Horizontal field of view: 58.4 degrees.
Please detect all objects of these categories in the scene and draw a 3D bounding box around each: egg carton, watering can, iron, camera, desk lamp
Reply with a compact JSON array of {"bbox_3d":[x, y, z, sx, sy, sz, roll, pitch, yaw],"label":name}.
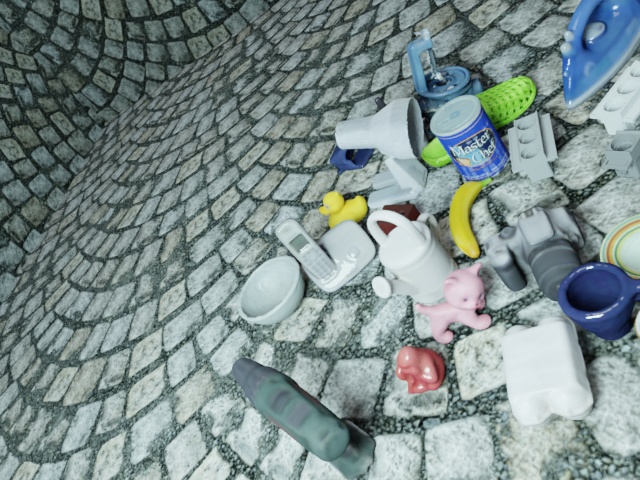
[{"bbox_3d":[0.301,0.175,0.769,0.107,0.070,0.150,-23,39,28],"label":"egg carton"},{"bbox_3d":[0.150,0.023,0.977,0.100,0.195,0.173,-17,42,34],"label":"watering can"},{"bbox_3d":[0.514,-0.389,1.091,0.118,0.142,0.258,16,65,52],"label":"iron"},{"bbox_3d":[0.332,0.027,0.869,0.143,0.101,0.136,-28,37,22],"label":"camera"},{"bbox_3d":[0.142,-0.181,1.186,0.202,0.214,0.118,-14,44,36],"label":"desk lamp"}]

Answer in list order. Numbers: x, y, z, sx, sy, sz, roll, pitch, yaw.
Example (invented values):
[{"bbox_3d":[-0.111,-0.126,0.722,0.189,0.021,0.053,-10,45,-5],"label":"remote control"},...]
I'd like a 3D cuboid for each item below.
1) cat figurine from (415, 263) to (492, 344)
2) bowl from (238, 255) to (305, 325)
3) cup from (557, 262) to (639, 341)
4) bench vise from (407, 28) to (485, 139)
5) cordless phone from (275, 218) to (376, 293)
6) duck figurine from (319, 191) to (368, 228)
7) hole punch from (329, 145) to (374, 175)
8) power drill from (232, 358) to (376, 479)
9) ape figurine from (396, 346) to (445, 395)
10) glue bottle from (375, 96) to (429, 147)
[{"bbox_3d":[0.212,0.093,0.905,0.127,0.118,0.067,-28,37,21],"label":"cat figurine"},{"bbox_3d":[-0.091,0.119,1.229,0.167,0.075,0.167,-27,37,23],"label":"bowl"},{"bbox_3d":[0.386,0.087,0.753,0.117,0.095,0.092,-16,43,35],"label":"cup"},{"bbox_3d":[0.232,-0.335,1.253,0.207,0.220,0.121,-41,34,4],"label":"bench vise"},{"bbox_3d":[0.011,0.004,1.148,0.147,0.186,0.094,-42,34,3],"label":"cordless phone"},{"bbox_3d":[0.048,-0.075,1.285,0.104,0.086,0.077,-30,36,20],"label":"duck figurine"},{"bbox_3d":[0.070,-0.232,1.426,0.100,0.091,0.109,-3,51,44],"label":"hole punch"},{"bbox_3d":[-0.017,0.274,0.866,0.228,0.209,0.076,17,67,52],"label":"power drill"},{"bbox_3d":[0.149,0.195,0.884,0.076,0.092,0.077,-49,34,-7],"label":"ape figurine"},{"bbox_3d":[0.171,-0.252,1.268,0.078,0.174,0.037,-27,38,23],"label":"glue bottle"}]
